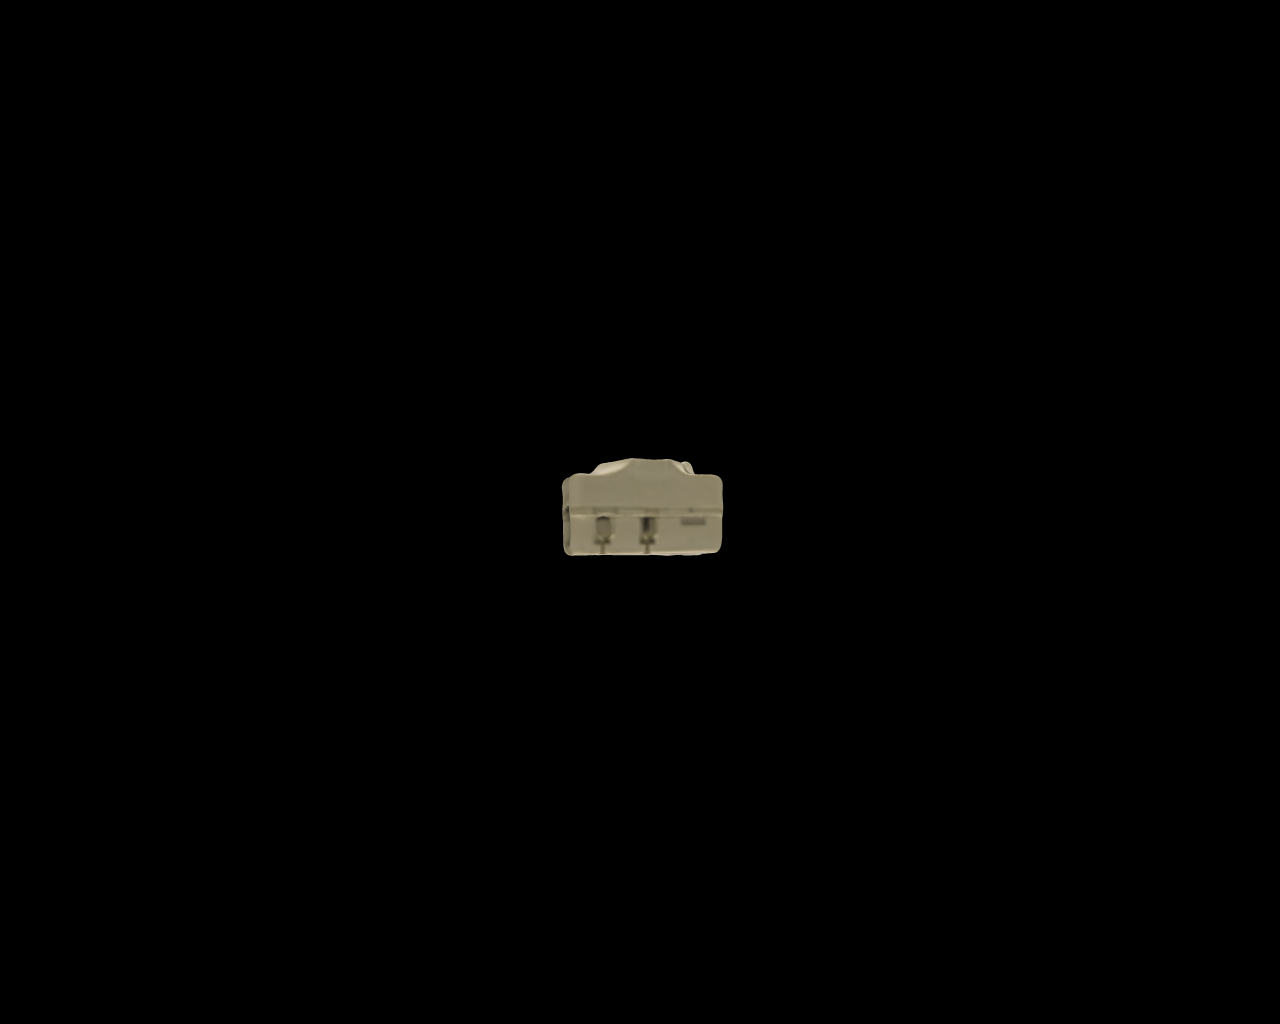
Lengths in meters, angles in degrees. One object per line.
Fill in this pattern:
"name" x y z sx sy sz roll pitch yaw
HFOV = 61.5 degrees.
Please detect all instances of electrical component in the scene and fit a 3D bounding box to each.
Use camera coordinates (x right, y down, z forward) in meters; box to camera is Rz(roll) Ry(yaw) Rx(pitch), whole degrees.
"electrical component" 0.001 -0.003 0.650 0.089 0.055 0.050 1 -4 -11
